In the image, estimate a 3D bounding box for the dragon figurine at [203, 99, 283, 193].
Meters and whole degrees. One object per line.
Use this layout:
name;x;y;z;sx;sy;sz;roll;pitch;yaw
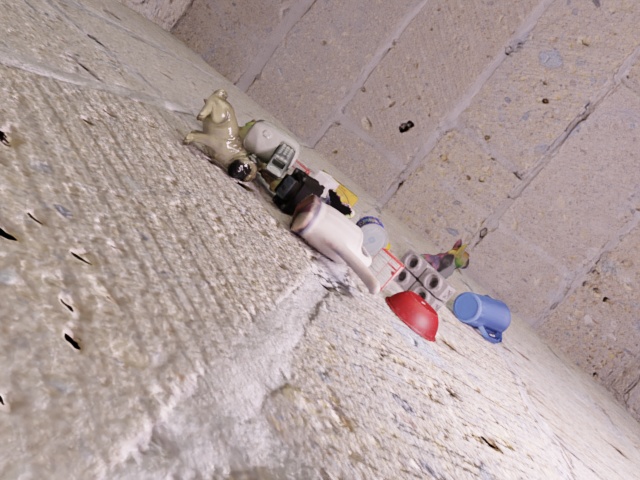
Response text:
dragon figurine;-0.221;-0.262;1.451;0.411;0.121;0.245;38;19;3

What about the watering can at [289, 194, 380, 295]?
watering can;0.037;0.000;1.206;0.223;0.103;0.352;35;11;-15

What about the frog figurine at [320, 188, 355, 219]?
frog figurine;0.005;-0.075;1.481;0.136;0.124;0.158;22;-18;-33
